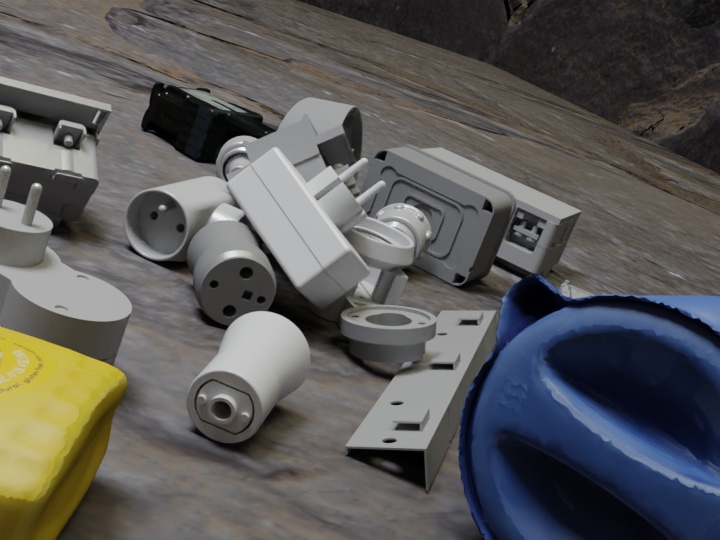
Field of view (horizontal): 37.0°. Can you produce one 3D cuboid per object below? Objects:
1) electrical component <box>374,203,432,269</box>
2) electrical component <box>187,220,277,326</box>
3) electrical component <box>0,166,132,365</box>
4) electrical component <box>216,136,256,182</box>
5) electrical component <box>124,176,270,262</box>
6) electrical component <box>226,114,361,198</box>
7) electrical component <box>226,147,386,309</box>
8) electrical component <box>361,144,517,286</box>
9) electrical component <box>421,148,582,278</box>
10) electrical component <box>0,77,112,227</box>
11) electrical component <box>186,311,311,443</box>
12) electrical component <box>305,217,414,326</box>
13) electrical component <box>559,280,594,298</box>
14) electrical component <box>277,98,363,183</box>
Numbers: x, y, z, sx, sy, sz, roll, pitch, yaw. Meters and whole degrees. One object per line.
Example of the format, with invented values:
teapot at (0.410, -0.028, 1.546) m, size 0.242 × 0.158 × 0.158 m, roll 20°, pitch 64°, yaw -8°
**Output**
electrical component at (0.025, -0.020, 0.800) m, size 0.048 × 0.048 × 0.062 m, roll 23°, pitch 23°, yaw 6°
electrical component at (-0.072, 0.002, 0.602) m, size 0.045 × 0.045 × 0.055 m, roll 15°, pitch 18°, yaw -20°
electrical component at (-0.158, -0.008, 0.473) m, size 0.138 × 0.073 × 0.052 m, roll 28°, pitch 17°, yaw 21°
electrical component at (-0.092, -0.080, 0.842) m, size 0.043 × 0.043 × 0.062 m, roll 19°, pitch 17°, yaw -8°
electrical component at (-0.093, -0.026, 0.666) m, size 0.079 × 0.043 × 0.077 m, roll 25°, pitch 17°, yaw 12°
electrical component at (-0.037, -0.056, 0.729) m, size 0.121 × 0.079 × 0.063 m, roll 47°, pitch 20°, yaw -84°
electrical component at (-0.021, -0.035, 0.629) m, size 0.083 × 0.076 × 0.047 m, roll 54°, pitch 3°, yaw 23°
electrical component at (0.060, -0.045, 0.862) m, size 0.113 × 0.078 × 0.057 m, roll 28°, pitch 20°, yaw 21°
electrical component at (0.114, -0.053, 0.982) m, size 0.150 × 0.061 × 0.089 m, roll 27°, pitch 17°, yaw 18°
electrical component at (-0.213, -0.071, 0.612) m, size 0.121 × 0.078 × 0.063 m, roll 11°, pitch 48°, yaw -32°
electrical component at (-0.052, 0.050, 0.484) m, size 0.044 × 0.044 × 0.065 m, roll 23°, pitch 21°, yaw 5°
electrical component at (0.000, 0.000, 0.677) m, size 0.058 × 0.057 × 0.078 m, roll 14°, pitch 18°, yaw -23°
electrical component at (0.162, 0.058, 0.689) m, size 0.096 × 0.061 × 0.061 m, roll 23°, pitch 16°, yaw 4°
electrical component at (-0.029, -0.085, 0.849) m, size 0.064 × 0.099 × 0.099 m, roll 21°, pitch 15°, yaw 22°
